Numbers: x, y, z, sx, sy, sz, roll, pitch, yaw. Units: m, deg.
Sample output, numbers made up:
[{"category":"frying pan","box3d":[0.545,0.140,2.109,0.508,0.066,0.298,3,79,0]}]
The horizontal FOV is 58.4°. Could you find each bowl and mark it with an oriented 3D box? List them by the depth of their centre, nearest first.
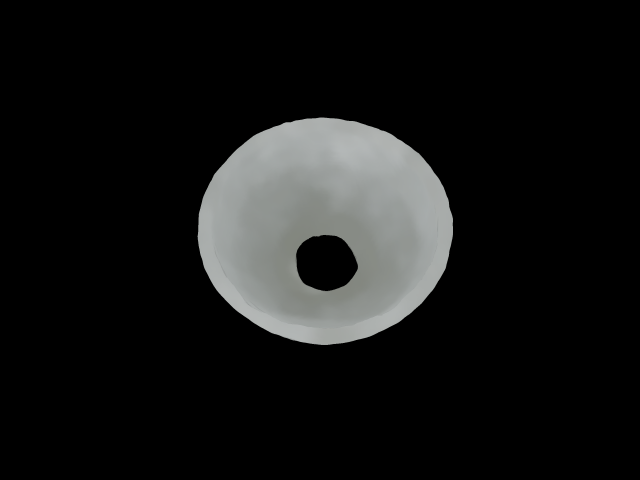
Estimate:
[{"category":"bowl","box3d":[0.004,0.001,0.400,0.167,0.075,0.167,0,62,0]}]
